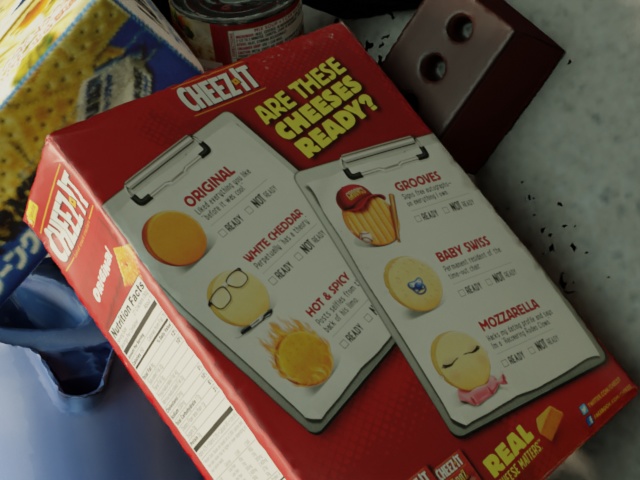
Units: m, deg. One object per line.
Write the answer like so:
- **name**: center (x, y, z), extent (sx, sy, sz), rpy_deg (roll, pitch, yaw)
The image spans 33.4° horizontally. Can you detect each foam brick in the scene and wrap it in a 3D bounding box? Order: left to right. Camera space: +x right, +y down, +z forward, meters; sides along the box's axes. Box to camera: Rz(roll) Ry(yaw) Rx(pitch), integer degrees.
- **foam brick**: center (0.067, -0.078, 0.514), extent (0.053, 0.051, 0.078), rpy_deg (47, 114, 32)

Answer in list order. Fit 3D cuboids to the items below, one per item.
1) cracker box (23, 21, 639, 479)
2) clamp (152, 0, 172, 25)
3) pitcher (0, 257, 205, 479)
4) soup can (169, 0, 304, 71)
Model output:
- **cracker box**: center (0.005, 0.028, 0.446), extent (0.214, 0.163, 0.072), rpy_deg (52, 142, 12)
- **clamp**: center (-0.086, -0.159, 0.652), extent (0.120, 0.039, 0.171), rpy_deg (7, 81, 51)
- **pitcher**: center (-0.120, 0.131, 0.579), extent (0.145, 0.149, 0.243), rpy_deg (8, 110, 29)
- **soup can**: center (-0.040, -0.090, 0.564), extent (0.069, 0.068, 0.102), rpy_deg (35, 145, 36)
